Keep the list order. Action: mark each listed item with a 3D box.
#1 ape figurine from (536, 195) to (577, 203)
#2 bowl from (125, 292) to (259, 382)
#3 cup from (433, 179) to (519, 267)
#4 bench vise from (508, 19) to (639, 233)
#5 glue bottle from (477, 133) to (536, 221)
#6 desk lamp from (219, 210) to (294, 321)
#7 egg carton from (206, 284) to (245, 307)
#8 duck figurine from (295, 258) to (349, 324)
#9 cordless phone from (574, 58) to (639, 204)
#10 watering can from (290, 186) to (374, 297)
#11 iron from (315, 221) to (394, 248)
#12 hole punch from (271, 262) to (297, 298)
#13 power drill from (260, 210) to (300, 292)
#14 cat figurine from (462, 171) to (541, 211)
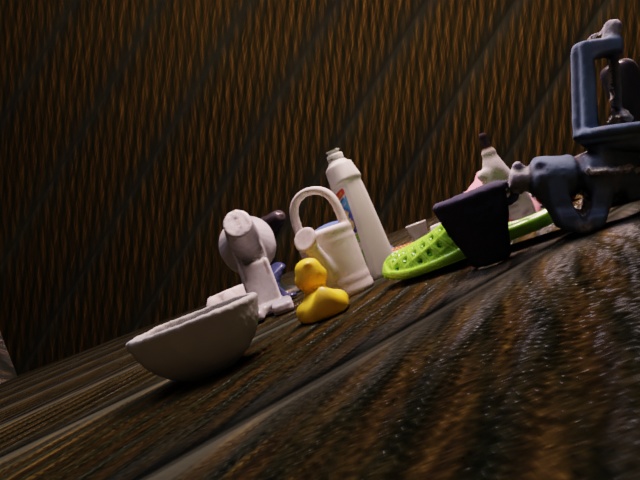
[{"bbox_3d":[0.450,-0.111,1.099,0.076,0.092,0.077,-21,0,-42],"label":"ape figurine"},{"bbox_3d":[-0.142,0.126,0.695,0.167,0.075,0.167,-21,0,0],"label":"bowl"},{"bbox_3d":[0.209,-0.020,0.712,0.118,0.095,0.091,-21,0,-18],"label":"cup"},{"bbox_3d":[0.317,-0.128,0.656,0.207,0.220,0.121,-21,0,-6],"label":"bench vise"},{"bbox_3d":[0.299,-0.097,0.956,0.078,0.173,0.037,-21,0,0],"label":"glue bottle"},{"bbox_3d":[-0.131,0.047,1.134,0.118,0.213,0.203,-21,0,-6],"label":"desk lamp"},{"bbox_3d":[-0.214,0.155,1.439,0.107,0.069,0.151,-21,0,21],"label":"egg carton"},{"bbox_3d":[-0.007,0.067,0.810,0.077,0.086,0.104,-21,0,-10],"label":"duck figurine"},{"bbox_3d":[0.415,-0.148,0.807,0.094,0.185,0.147,-21,0,-38],"label":"cordless phone"},{"bbox_3d":[0.011,0.003,0.961,0.101,0.194,0.173,-21,0,-2],"label":"watering can"},{"bbox_3d":[0.063,0.010,1.426,0.259,0.141,0.118,-21,0,-26],"label":"iron"},{"bbox_3d":[-0.119,0.108,1.310,0.101,0.091,0.108,-21,0,-24],"label":"hole punch"},{"bbox_3d":[-0.127,0.048,1.451,0.076,0.208,0.229,-21,0,-42],"label":"power drill"},{"bbox_3d":[0.332,-0.080,1.071,0.127,0.118,0.067,-21,0,8],"label":"cat figurine"}]
